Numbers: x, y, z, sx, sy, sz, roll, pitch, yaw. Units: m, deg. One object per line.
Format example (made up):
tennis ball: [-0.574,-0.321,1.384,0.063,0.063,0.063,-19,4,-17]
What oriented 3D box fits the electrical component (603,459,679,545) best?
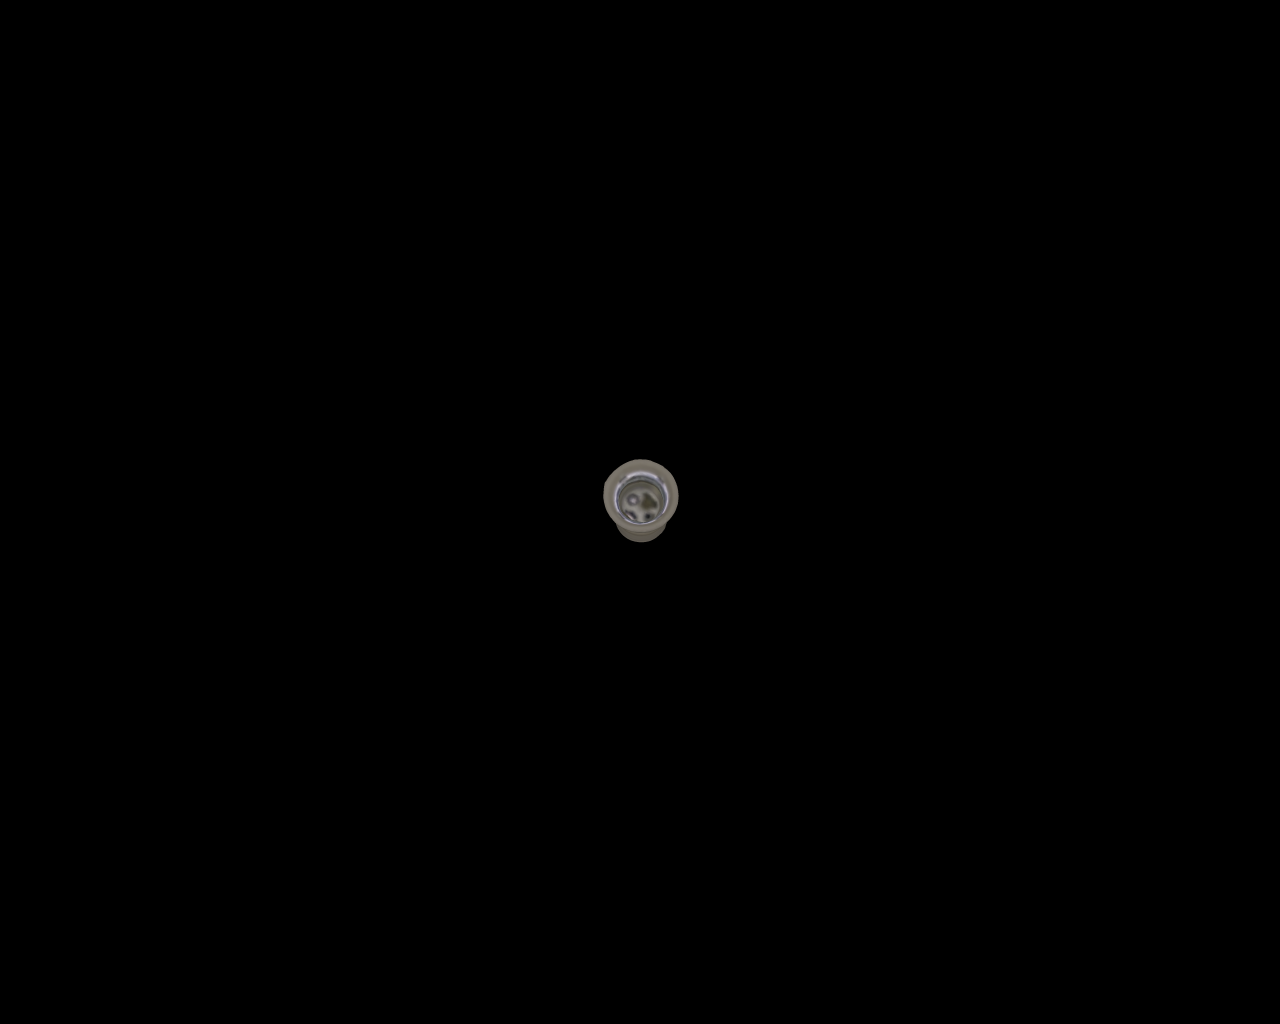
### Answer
electrical component: [0.001,-0.003,0.650,0.044,0.044,0.065,0,-13,0]
